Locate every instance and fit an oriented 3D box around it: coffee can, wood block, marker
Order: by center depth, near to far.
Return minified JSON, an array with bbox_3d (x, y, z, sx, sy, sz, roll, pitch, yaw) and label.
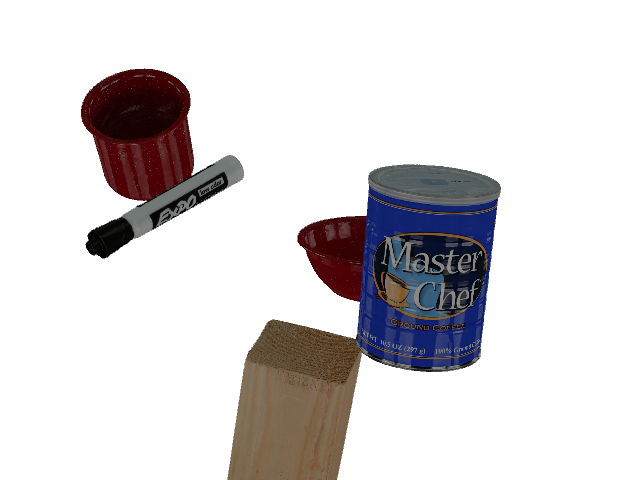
[{"bbox_3d":[-0.098,-0.022,0.676,0.120,0.020,0.020,-33,21,-36],"label":"marker"},{"bbox_3d":[0.084,0.019,0.845,0.103,0.140,0.103,3,17,-1],"label":"coffee can"},{"bbox_3d":[-0.029,0.188,0.958,0.090,0.206,0.090,13,22,8],"label":"wood block"}]

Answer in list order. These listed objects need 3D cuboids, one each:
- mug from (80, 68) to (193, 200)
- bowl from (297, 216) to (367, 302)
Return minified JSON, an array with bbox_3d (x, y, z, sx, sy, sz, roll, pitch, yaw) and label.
[{"bbox_3d":[-0.159,-0.098,0.939,0.093,0.117,0.081,-16,-38,-10],"label":"mug"},{"bbox_3d":[0.056,0.023,1.087,0.162,0.055,0.162,1,17,-1],"label":"bowl"}]
